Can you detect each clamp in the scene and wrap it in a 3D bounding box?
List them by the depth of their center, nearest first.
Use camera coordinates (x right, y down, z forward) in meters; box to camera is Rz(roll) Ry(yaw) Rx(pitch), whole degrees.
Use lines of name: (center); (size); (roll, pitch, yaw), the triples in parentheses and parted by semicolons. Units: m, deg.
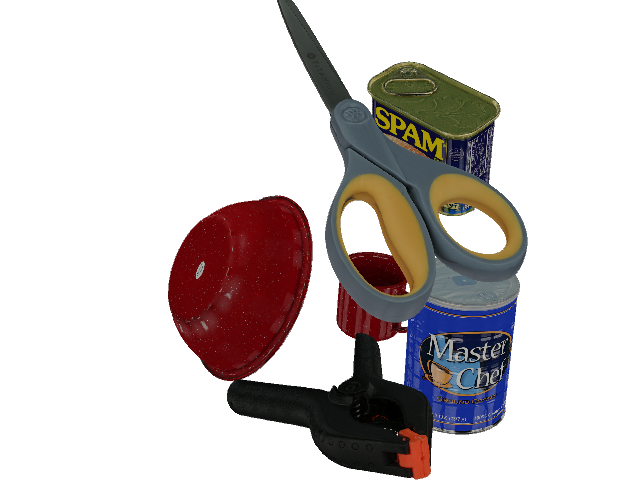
clamp: (0.011, 0.113, 0.710); (0.120, 0.039, 0.172); (-21, 20, -14)

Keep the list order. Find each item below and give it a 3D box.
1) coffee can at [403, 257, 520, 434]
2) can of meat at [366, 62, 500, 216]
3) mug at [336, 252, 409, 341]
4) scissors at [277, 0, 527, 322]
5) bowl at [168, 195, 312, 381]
coffee can: (0.133, 0.099, 1.026); (0.103, 0.140, 0.103); (1, 25, -1)
can of meat: (0.085, -0.076, 0.820); (0.057, 0.084, 0.102); (-35, 51, -30)
mug: (0.072, 0.075, 1.311); (0.117, 0.081, 0.093); (23, 32, 32)
scissors: (0.034, -0.048, 0.491); (0.096, 0.202, 0.016); (1, -40, -11)
bowl: (-0.077, 0.031, 0.874); (0.055, 0.162, 0.162); (22, -13, -34)
